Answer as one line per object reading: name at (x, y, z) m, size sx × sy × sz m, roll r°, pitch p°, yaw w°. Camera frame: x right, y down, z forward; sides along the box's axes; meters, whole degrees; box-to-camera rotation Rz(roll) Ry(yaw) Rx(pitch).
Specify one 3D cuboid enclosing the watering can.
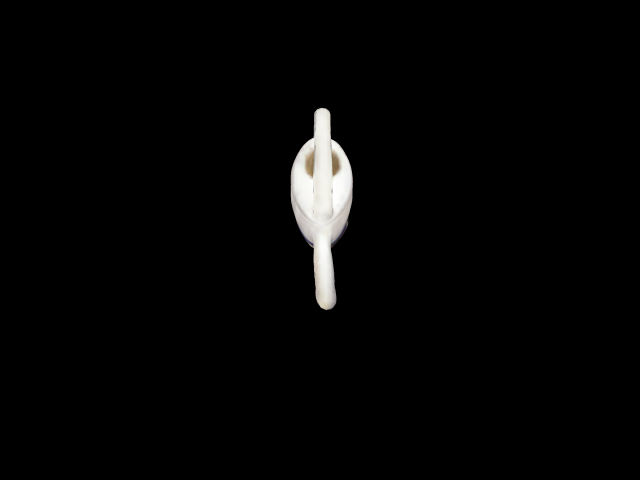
watering can at (0.003, -0.043, 0.850) m, size 0.104 × 0.353 × 0.221 m, roll 0°, pitch -20°, yaw 0°
